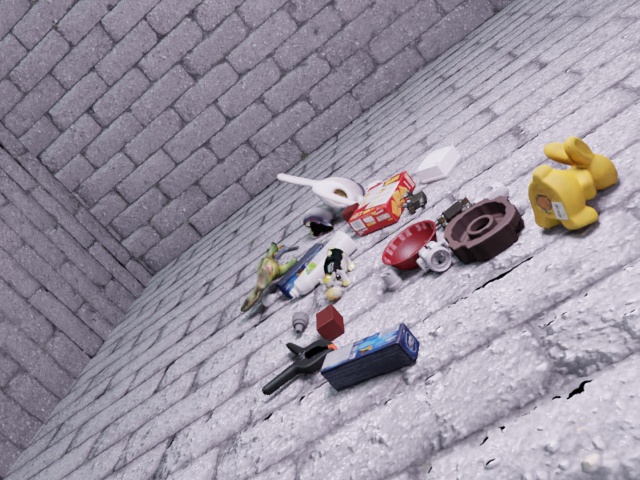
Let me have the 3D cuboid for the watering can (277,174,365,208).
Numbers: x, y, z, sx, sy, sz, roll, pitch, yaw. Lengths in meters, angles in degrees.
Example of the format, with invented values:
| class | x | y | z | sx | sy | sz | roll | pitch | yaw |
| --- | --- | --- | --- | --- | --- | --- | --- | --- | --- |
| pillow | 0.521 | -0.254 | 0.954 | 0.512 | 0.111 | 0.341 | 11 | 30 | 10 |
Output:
| class | x | y | z | sx | sy | sz | roll | pitch | yaw |
| --- | --- | --- | --- | --- | --- | --- | --- | --- | --- |
| watering can | 0.030 | -0.192 | 1.917 | 0.226 | 0.349 | 0.103 | -26 | -44 | -67 |

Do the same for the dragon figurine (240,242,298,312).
| class | x | y | z | sx | sy | sz | roll | pitch | yaw |
| --- | --- | --- | --- | --- | --- | --- | --- | --- | --- |
| dragon figurine | -0.205 | 0.147 | 1.787 | 0.247 | 0.122 | 0.403 | -51 | -1 | -27 |

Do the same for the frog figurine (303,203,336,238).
| class | x | y | z | sx | sy | sz | roll | pitch | yaw |
| --- | --- | --- | --- | --- | --- | --- | --- | --- | --- |
| frog figurine | 0.006 | -0.099 | 1.975 | 0.134 | 0.122 | 0.163 | -51 | 16 | 45 |
